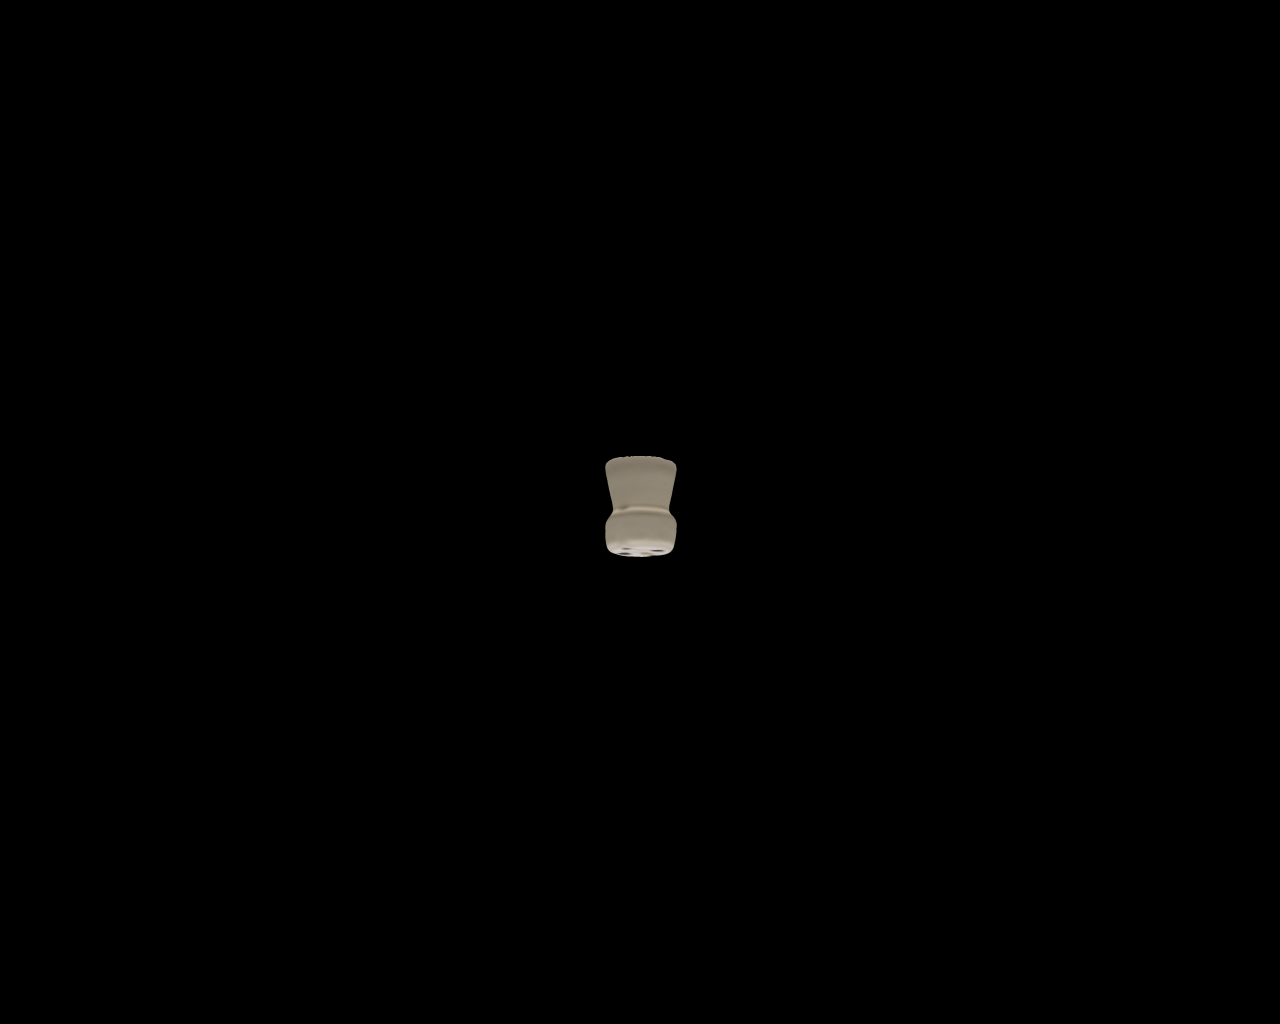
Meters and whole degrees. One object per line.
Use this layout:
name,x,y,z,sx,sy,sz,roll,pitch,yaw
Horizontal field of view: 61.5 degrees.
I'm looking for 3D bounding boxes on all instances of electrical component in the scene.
electrical component,0.001,-0.003,0.650,0.045,0.055,0.045,0,-12,0
